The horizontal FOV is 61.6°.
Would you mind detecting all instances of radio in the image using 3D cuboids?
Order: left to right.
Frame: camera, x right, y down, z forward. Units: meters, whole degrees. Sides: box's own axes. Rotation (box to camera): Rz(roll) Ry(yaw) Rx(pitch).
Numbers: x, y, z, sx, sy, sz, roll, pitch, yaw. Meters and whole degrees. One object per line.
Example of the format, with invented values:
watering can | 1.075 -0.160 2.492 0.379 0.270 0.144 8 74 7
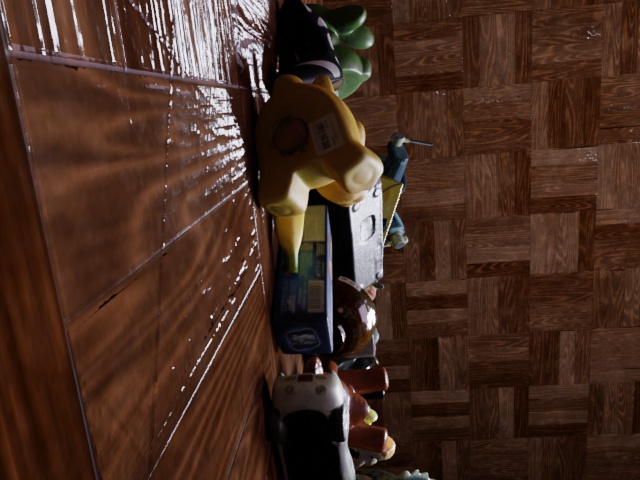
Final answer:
radio | 0.028 -0.026 0.813 0.131 0.073 0.229 36 -30 36

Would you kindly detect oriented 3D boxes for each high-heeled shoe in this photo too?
high-heeled shoe | -0.033 -0.264 0.715 0.145 0.086 0.249 62 19 -12

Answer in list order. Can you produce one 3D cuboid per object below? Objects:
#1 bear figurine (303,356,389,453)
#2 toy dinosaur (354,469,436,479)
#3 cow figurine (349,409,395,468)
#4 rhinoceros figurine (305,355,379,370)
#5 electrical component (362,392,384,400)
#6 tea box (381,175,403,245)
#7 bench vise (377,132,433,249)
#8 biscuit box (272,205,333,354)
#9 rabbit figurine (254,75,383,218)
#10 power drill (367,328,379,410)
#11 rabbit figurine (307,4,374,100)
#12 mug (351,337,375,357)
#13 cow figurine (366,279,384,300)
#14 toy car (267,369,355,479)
bear figurine | 0.029 0.207 0.670 0.195 0.132 0.120 92 0 -71
toy dinosaur | 0.086 0.405 0.816 0.404 0.192 0.131 70 19 -72
cow figurine | 0.055 0.329 0.905 0.168 0.068 0.098 36 -62 52
rhinoceros figurine | 0.034 0.201 0.881 0.073 0.112 0.190 56 1 32
electrical component | 0.042 0.262 0.836 0.074 0.119 0.048 84 4 -61
tea box | 0.081 -0.037 0.966 0.098 0.068 0.169 -126 -128 -74
bench vise | 0.130 -0.105 1.081 0.240 0.129 0.224 109 -24 -51
biscuit box | -0.017 0.040 0.639 0.203 0.059 0.062 -88 173 -50
rabbit figurine | -0.003 -0.092 0.582 0.173 0.122 0.162 27 34 -62
power drill | 0.056 0.254 1.124 0.232 0.086 0.207 147 -48 -67
rabbit figurine | 0.007 -0.329 0.889 0.121 0.159 0.170 43 27 -70
mug | 0.023 0.120 0.782 0.080 0.107 0.109 81 3 -54
cow figurine | 0.061 0.102 1.086 0.085 0.127 0.194 -62 167 -12
toy car | -0.005 0.211 0.533 0.056 0.074 0.201 -85 170 -59
